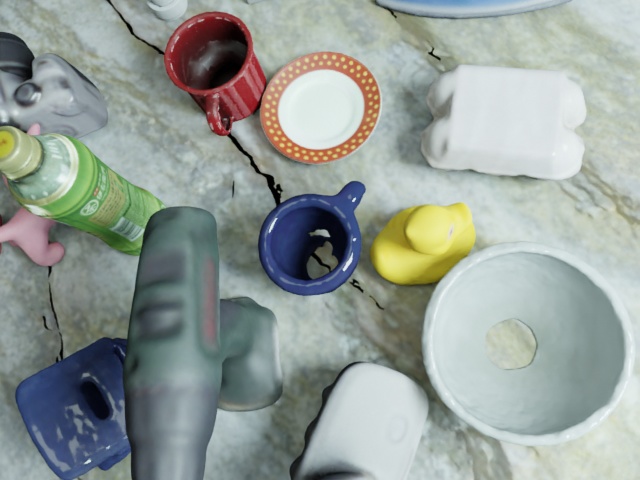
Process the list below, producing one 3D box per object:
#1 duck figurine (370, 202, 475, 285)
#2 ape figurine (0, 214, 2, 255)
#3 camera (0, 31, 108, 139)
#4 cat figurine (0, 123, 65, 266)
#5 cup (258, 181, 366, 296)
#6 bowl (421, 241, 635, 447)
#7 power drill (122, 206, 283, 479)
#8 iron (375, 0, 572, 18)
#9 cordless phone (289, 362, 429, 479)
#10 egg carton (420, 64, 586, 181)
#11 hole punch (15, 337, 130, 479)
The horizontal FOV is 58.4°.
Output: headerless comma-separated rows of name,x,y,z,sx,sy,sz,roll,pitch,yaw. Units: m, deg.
duck figurine,0.094,-0.003,0.527,0.104,0.086,0.077,-24,73,3
ape figurine,-0.386,-0.011,0.607,0.076,0.092,0.078,39,85,16
camera,-0.334,-0.172,0.634,0.143,0.101,0.136,-23,73,3
cat figurine,-0.294,-0.047,0.587,0.067,0.118,0.128,28,82,15
cup,0.005,0.002,0.537,0.091,0.095,0.118,37,85,16
bowl,0.173,0.089,0.497,0.167,0.075,0.167,-2,76,9
power drill,-0.091,0.097,0.470,0.075,0.208,0.229,-10,75,7
iron,0.176,-0.307,0.561,0.258,0.141,0.118,-12,74,7
cordless phone,0.025,0.168,0.444,0.094,0.185,0.148,18,80,14
egg carton,0.174,-0.111,0.550,0.150,0.069,0.107,6,77,11
hole punch,-0.209,0.152,0.537,0.101,0.091,0.108,-38,73,-1
